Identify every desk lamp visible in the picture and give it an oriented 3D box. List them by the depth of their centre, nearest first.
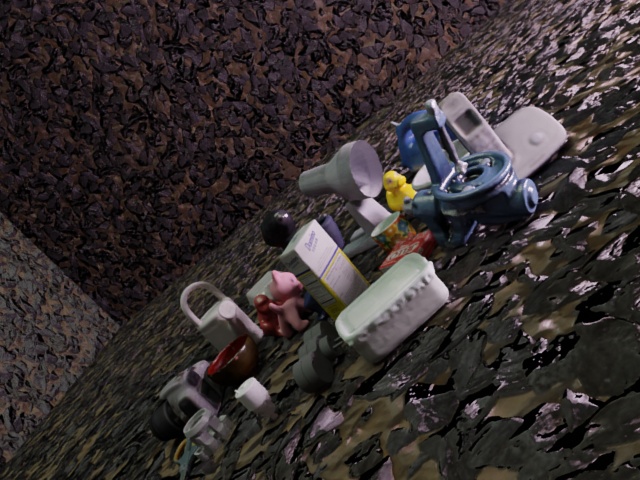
[{"bbox_3d":[0.066,-0.087,1.218,0.202,0.214,0.118,-30,17,43],"label":"desk lamp"}]

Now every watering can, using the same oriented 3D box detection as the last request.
[{"bbox_3d":[-0.221,0.171,1.266,0.172,0.194,0.101,-32,16,38],"label":"watering can"}]

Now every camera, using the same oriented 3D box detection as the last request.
[{"bbox_3d":[-0.272,0.320,1.132,0.137,0.101,0.143,-40,13,10],"label":"camera"}]

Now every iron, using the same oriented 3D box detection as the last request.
[{"bbox_3d":[0.264,-0.252,1.344,0.119,0.141,0.257,-46,13,-20],"label":"iron"}]

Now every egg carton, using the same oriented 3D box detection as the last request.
[{"bbox_3d":[-0.116,0.127,1.384,0.107,0.069,0.150,-46,13,-17],"label":"egg carton"}]

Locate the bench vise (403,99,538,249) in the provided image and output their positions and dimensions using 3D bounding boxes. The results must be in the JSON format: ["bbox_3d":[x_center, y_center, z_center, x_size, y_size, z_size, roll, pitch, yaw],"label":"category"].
[{"bbox_3d":[0.183,-0.090,0.854,0.207,0.220,0.121,-33,15,35],"label":"bench vise"}]

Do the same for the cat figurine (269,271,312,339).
[{"bbox_3d":[-0.069,0.117,1.159,0.067,0.118,0.128,-35,14,29],"label":"cat figurine"}]

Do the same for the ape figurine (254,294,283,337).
[{"bbox_3d":[-0.104,0.154,1.205,0.078,0.092,0.076,-45,13,-13],"label":"ape figurine"}]

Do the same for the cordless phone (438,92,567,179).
[{"bbox_3d":[0.289,-0.183,0.926,0.147,0.185,0.094,-42,13,0],"label":"cordless phone"}]

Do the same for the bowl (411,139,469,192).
[{"bbox_3d":[0.259,-0.127,1.087,0.167,0.075,0.167,-40,13,11],"label":"bowl"}]

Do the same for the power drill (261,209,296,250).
[{"bbox_3d":[-0.045,0.020,1.207,0.076,0.208,0.229,-45,13,-13],"label":"power drill"}]

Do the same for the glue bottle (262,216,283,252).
[{"bbox_3d":[-0.087,0.003,1.480,0.037,0.173,0.078,-48,14,-25],"label":"glue bottle"}]

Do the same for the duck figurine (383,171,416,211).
[{"bbox_3d":[0.173,-0.117,1.292,0.077,0.086,0.104,-46,13,-17],"label":"duck figurine"}]

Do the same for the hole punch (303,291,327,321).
[{"bbox_3d":[0.006,0.085,1.104,0.101,0.091,0.108,-38,13,16],"label":"hole punch"}]

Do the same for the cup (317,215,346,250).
[{"bbox_3d":[0.012,0.005,1.349,0.092,0.095,0.117,-45,13,-15],"label":"cup"}]
